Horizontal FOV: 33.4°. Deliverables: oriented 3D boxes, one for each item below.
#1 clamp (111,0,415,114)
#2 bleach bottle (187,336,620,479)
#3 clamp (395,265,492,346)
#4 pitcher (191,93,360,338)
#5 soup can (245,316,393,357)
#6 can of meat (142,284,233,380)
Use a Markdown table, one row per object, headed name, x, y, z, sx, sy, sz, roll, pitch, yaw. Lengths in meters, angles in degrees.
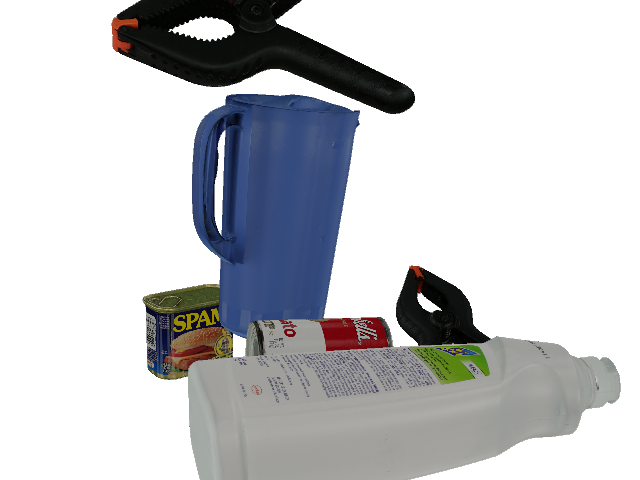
| name | x | y | z | sx | sy | sz | roll | pitch | yaw |
| --- | --- | --- | --- | --- | --- | --- | --- | --- | --- |
| clamp | -0.039 | -0.146 | 0.757 | 0.209 | 0.164 | 0.036 | -13 | -27 | -15 |
| bleach bottle | 0.055 | 0.097 | 0.608 | 0.250 | 0.068 | 0.103 | -5 | 20 | -13 |
| clamp | 0.136 | 0.093 | 1.088 | 0.120 | 0.171 | 0.039 | 0 | -44 | -14 |
| pitcher | -0.048 | -0.025 | 1.070 | 0.149 | 0.243 | 0.145 | 7 | 12 | 4 |
| soup can | -0.002 | 0.093 | 0.812 | 0.102 | 0.068 | 0.068 | 0 | 0 | -13 |
| can of meat | -0.145 | 0.101 | 1.187 | 0.101 | 0.084 | 0.058 | -10 | 19 | -35 |
